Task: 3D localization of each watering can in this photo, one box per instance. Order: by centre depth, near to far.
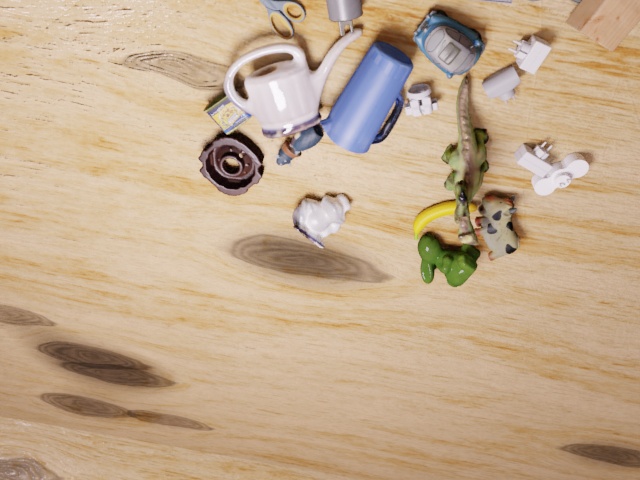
[{"bbox_3d":[-0.050,-0.366,1.226,0.347,0.106,0.219,-13,125,7],"label":"watering can"}]

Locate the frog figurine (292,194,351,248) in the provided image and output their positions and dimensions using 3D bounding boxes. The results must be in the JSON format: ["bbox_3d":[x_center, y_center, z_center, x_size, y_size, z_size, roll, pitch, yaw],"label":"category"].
[{"bbox_3d":[0.004,-0.073,1.457,0.137,0.123,0.160,38,87,-11],"label":"frog figurine"}]

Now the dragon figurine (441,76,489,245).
[{"bbox_3d":[0.352,-0.158,1.242,0.122,0.249,0.401,-4,129,17],"label":"dragon figurine"}]
